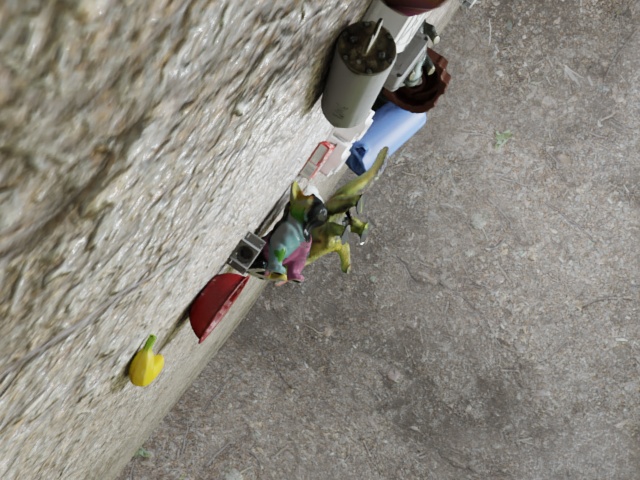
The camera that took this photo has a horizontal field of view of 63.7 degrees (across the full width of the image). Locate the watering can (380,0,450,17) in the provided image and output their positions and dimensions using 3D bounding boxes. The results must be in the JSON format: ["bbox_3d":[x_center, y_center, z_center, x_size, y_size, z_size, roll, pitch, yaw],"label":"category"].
[{"bbox_3d":[0.128,-0.306,0.488,0.225,0.104,0.346,-54,179,-4],"label":"watering can"}]

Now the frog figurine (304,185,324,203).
[{"bbox_3d":[-0.052,-0.081,1.498,0.137,0.122,0.159,-1,91,-78],"label":"frog figurine"}]

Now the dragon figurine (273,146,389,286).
[{"bbox_3d":[0.004,-0.063,1.258,0.120,0.244,0.416,49,60,-52],"label":"dragon figurine"}]
